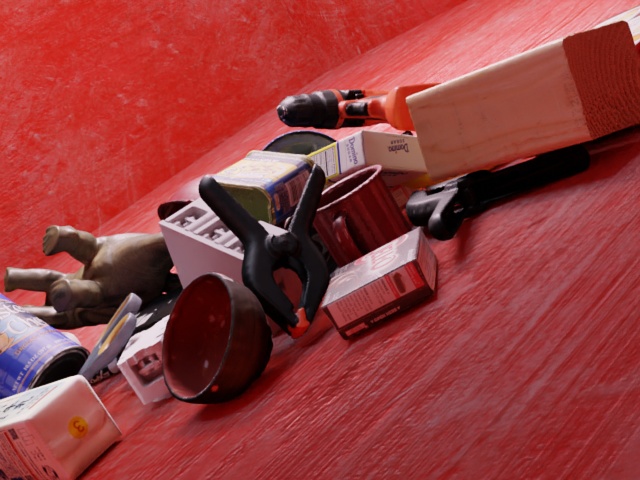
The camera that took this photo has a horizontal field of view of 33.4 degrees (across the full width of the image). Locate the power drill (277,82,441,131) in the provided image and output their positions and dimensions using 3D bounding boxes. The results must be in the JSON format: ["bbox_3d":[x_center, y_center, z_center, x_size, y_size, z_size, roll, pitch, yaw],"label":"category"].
[{"bbox_3d":[0.064,-0.164,1.324,0.184,0.057,0.188,-10,12,-34],"label":"power drill"}]

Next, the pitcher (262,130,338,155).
[{"bbox_3d":[-0.029,-0.081,1.403,0.243,0.149,0.145,-92,20,-81],"label":"pitcher"}]

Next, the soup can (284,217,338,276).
[{"bbox_3d":[-0.008,0.001,1.141,0.068,0.068,0.102,-30,10,8],"label":"soup can"}]

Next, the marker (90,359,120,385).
[{"bbox_3d":[-0.258,0.155,1.260,0.121,0.020,0.020,-26,12,27],"label":"marker"}]

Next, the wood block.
[{"bbox_3d":[0.186,-0.122,0.974,0.090,0.090,0.207,-21,5,-34],"label":"wood block"}]

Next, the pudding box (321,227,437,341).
[{"bbox_3d":[0.053,0.035,0.906,0.090,0.039,0.113,-29,11,13],"label":"pudding box"}]

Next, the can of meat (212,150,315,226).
[{"bbox_3d":[-0.063,-0.052,1.125,0.102,0.057,0.083,9,29,36],"label":"can of meat"}]

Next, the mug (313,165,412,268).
[{"bbox_3d":[0.038,-0.012,1.038,0.093,0.081,0.117,-28,12,17],"label":"mug"}]

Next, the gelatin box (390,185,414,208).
[{"bbox_3d":[0.080,-0.053,1.237,0.089,0.030,0.073,-34,11,-13],"label":"gelatin box"}]

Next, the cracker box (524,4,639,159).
[{"bbox_3d":[0.303,-0.173,1.067,0.213,0.072,0.164,-39,13,-31],"label":"cracker box"}]

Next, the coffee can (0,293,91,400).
[{"bbox_3d":[-0.330,0.126,1.142,0.102,0.140,0.103,-47,-26,-32],"label":"coffee can"}]

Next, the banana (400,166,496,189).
[{"bbox_3d":[0.145,-0.093,1.156,0.198,0.069,0.037,-10,-10,30],"label":"banana"}]

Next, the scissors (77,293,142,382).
[{"bbox_3d":[-0.239,0.143,1.091,0.201,0.016,0.096,-59,16,-9],"label":"scissors"}]

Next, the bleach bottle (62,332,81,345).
[{"bbox_3d":[-0.368,0.155,1.338,0.102,0.068,0.250,-23,-4,6],"label":"bleach bottle"}]

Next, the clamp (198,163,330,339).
[{"bbox_3d":[-0.028,0.003,0.965,0.120,0.171,0.039,-18,-19,-15],"label":"clamp"}]

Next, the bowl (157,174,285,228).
[{"bbox_3d":[-0.106,-0.033,1.248,0.162,0.162,0.055,-15,54,56],"label":"bowl"}]

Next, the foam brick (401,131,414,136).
[{"bbox_3d":[0.101,-0.097,1.318,0.053,0.051,0.078,-30,11,13],"label":"foam brick"}]

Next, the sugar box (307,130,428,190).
[{"bbox_3d":[0.029,-0.074,1.168,0.093,0.048,0.177,3,-16,-37],"label":"sugar box"}]

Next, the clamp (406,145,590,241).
[{"bbox_3d":[0.148,-0.045,1.006,0.164,0.036,0.210,-24,7,-10],"label":"clamp"}]
